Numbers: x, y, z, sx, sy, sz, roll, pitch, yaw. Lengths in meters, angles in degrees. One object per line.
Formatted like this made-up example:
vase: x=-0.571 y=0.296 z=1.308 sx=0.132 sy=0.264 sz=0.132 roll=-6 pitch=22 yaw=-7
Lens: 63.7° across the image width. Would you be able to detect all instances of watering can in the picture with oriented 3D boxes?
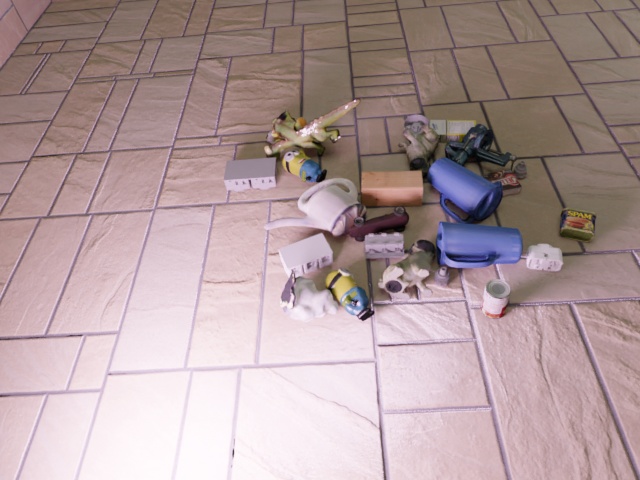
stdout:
watering can: x=0.005 y=-0.086 z=1.713 sx=0.352 sy=0.101 sz=0.227 roll=-37 pitch=56 yaw=-24

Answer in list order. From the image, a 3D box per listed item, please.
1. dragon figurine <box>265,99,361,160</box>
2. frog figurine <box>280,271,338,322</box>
dragon figurine: x=-0.060 y=-0.412 z=1.891 sx=0.242 sy=0.403 sz=0.124 roll=4 pitch=54 yaw=-44
frog figurine: x=-0.030 y=0.176 z=1.508 sx=0.158 sy=0.120 sz=0.141 roll=20 pitch=34 yaw=-24
